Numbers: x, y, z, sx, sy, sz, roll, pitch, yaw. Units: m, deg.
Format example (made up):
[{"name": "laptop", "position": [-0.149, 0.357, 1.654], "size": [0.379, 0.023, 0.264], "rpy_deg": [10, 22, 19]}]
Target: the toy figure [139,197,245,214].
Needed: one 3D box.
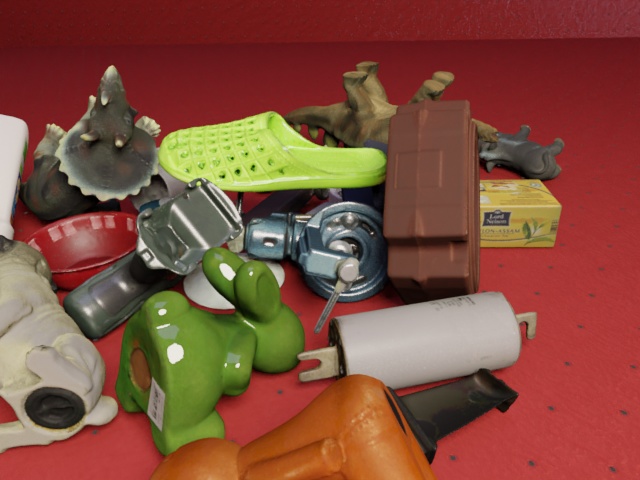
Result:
[{"name": "toy figure", "position": [-0.189, -0.036, 0.809], "size": [0.154, 0.057, 0.064], "rpy_deg": [-5, 67, -9]}]

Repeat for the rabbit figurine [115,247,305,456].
[{"name": "rabbit figurine", "position": [-0.088, 0.088, 0.497], "size": [0.170, 0.159, 0.121], "rpy_deg": [-7, 15, -43]}]

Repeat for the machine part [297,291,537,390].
[{"name": "machine part", "position": [0.097, 0.098, 0.513], "size": [0.243, 0.079, 0.079], "rpy_deg": [-8, 29, -9]}]

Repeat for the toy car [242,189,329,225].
[{"name": "toy car", "position": [-0.058, -0.049, 0.824], "size": [0.089, 0.053, 0.202], "rpy_deg": [4, 31, 33]}]

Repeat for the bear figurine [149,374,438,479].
[{"name": "bear figurine", "position": [-0.025, 0.177, 0.362], "size": [0.196, 0.120, 0.132], "rpy_deg": [-29, 75, 1]}]

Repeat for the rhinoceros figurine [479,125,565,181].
[{"name": "rhinoceros figurine", "position": [0.351, -0.157, 0.988], "size": [0.112, 0.073, 0.191], "rpy_deg": [-29, 38, -22]}]

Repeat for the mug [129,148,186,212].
[{"name": "mug", "position": [-0.252, -0.100, 0.884], "size": [0.081, 0.109, 0.107], "rpy_deg": [7, 17, 18]}]

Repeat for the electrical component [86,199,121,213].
[{"name": "electrical component", "position": [-0.355, -0.042, 0.862], "size": [0.063, 0.021, 0.094], "rpy_deg": [-9, 30, -11]}]

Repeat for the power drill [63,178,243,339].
[{"name": "power drill", "position": [-0.170, 0.009, 0.607], "size": [0.207, 0.086, 0.232], "rpy_deg": [-24, 13, 49]}]

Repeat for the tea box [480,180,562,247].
[{"name": "tea box", "position": [0.240, -0.039, 0.769], "size": [0.170, 0.068, 0.098], "rpy_deg": [1, 29, 4]}]

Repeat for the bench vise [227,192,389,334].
[{"name": "bench vise", "position": [-0.004, 0.009, 0.621], "size": [0.224, 0.128, 0.241], "rpy_deg": [17, 8, -6]}]

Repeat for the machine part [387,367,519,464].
[{"name": "machine part", "position": [0.101, 0.149, 0.463], "size": [0.139, 0.039, 0.084], "rpy_deg": [-14, 25, -17]}]

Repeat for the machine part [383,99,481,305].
[{"name": "machine part", "position": [0.131, -0.034, 0.590], "size": [0.087, 0.201, 0.201], "rpy_deg": [0, 70, 17]}]

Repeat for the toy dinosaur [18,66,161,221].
[{"name": "toy dinosaur", "position": [-0.370, -0.095, 0.802], "size": [0.405, 0.131, 0.192], "rpy_deg": [-30, 36, 30]}]

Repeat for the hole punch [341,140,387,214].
[{"name": "hole punch", "position": [0.098, -0.069, 0.744], "size": [0.116, 0.092, 0.142], "rpy_deg": [3, 59, -18]}]

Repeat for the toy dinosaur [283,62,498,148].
[{"name": "toy dinosaur", "position": [0.087, -0.204, 0.948], "size": [0.472, 0.198, 0.105], "rpy_deg": [20, 36, 35]}]

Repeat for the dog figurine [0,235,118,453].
[{"name": "dog figurine", "position": [-0.264, 0.084, 0.513], "size": [0.121, 0.172, 0.191], "rpy_deg": [-42, 24, 14]}]
